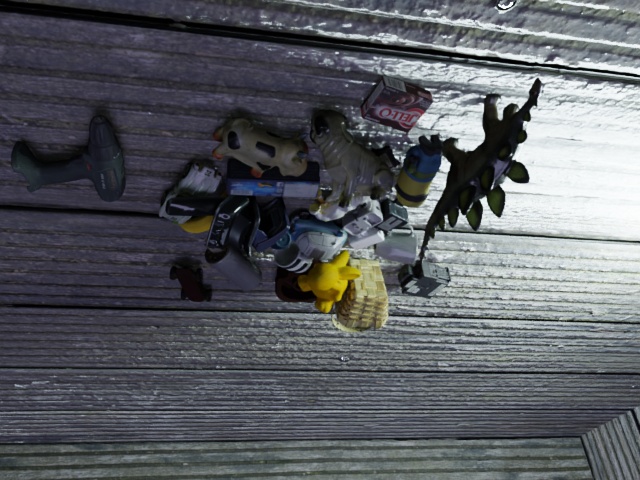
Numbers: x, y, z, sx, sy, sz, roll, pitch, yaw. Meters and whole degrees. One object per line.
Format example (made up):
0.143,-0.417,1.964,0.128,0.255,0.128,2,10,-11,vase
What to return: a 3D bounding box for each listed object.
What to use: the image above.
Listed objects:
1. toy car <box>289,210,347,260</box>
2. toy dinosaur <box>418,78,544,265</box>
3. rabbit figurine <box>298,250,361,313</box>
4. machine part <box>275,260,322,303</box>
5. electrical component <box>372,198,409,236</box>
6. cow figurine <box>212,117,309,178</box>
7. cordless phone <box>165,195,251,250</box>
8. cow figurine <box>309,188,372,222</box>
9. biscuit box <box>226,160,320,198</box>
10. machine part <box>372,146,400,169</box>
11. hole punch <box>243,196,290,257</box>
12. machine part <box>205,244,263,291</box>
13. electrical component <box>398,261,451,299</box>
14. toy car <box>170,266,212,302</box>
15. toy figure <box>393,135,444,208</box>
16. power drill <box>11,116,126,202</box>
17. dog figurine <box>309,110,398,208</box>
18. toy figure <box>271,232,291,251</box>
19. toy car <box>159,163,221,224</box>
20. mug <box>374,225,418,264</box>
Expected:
-0.003,-0.004,1.344,0.161,0.103,0.109,12,141,-24,toy car
0.318,-0.131,1.115,0.105,0.199,0.471,11,140,-16,toy dinosaur
0.023,0.104,1.383,0.162,0.122,0.173,-30,162,5,rabbit figurine
-0.047,0.117,1.550,0.179,0.056,0.179,-3,144,-3,machine part
0.183,-0.066,1.322,0.074,0.048,0.119,25,138,-36,electrical component
-0.107,-0.187,1.095,0.195,0.085,0.127,24,142,-32,cow figurine
-0.257,-0.043,1.207,0.184,0.089,0.146,1,143,-24,cordless phone
0.065,-0.089,1.258,0.167,0.068,0.098,-15,149,20,cow figurine
-0.104,-0.135,1.182,0.203,0.063,0.059,2,145,-8,biscuit box
0.102,-0.162,1.188,0.139,0.039,0.084,-21,150,20,machine part
-0.134,-0.041,1.260,0.092,0.142,0.115,4,138,-27,hole punch
-0.231,0.069,1.446,0.079,0.079,0.243,-18,144,19,machine part
0.300,0.115,1.580,0.134,0.058,0.115,16,138,-25,electrical component
-0.364,0.121,1.526,0.089,0.053,0.202,5,149,5,toy car
0.215,-0.145,1.176,0.082,0.089,0.180,9,145,-9,toy figure
-0.506,-0.165,1.096,0.207,0.086,0.231,-8,148,-8,power drill
0.073,-0.178,1.093,0.172,0.121,0.190,-19,111,-31,dog figurine
-0.112,-0.002,1.345,0.058,0.064,0.154,-28,-171,-17,toy figure
-0.296,-0.105,1.210,0.073,0.056,0.202,22,137,-32,toy car
0.198,0.009,1.407,0.107,0.081,0.109,4,124,0,mug
